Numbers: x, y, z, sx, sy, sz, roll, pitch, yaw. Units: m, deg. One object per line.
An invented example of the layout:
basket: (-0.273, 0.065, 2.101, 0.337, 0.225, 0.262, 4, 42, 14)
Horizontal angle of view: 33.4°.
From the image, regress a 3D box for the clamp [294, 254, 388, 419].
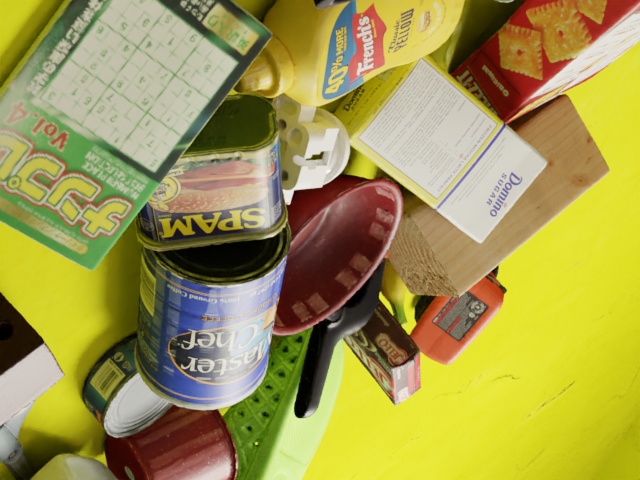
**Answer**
clamp: (-0.007, 0.060, 0.958, 0.120, 0.039, 0.171, 47, 64, -28)

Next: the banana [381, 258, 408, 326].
banana: (0.114, -0.008, 1.056, 0.197, 0.037, 0.069, -48, 113, -17)

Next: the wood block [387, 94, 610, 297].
wood block: (0.158, -0.042, 1.004, 0.205, 0.090, 0.091, -37, -167, -20)

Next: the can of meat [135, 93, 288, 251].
can of meat: (-0.073, -0.044, 0.685, 0.102, 0.057, 0.084, -7, 141, -5)

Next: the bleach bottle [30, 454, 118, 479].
bleach bottle: (-0.267, 0.276, 0.843, 0.251, 0.068, 0.102, -42, 159, 0)

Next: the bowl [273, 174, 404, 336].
bowl: (-0.006, 0.001, 0.886, 0.162, 0.055, 0.162, -36, 151, -24)

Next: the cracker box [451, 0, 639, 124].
cracker box: (0.227, -0.189, 0.890, 0.163, 0.072, 0.214, -29, 173, -34)

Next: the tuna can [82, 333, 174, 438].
tuna can: (-0.146, 0.114, 0.849, 0.086, 0.034, 0.086, -36, 151, -24)

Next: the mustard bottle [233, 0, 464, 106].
mustard bottle: (0.016, -0.143, 0.722, 0.191, 0.058, 0.096, -31, 149, -31)

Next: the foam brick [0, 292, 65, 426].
foam brick: (-0.213, 0.083, 0.681, 0.078, 0.053, 0.051, -39, 152, -20)

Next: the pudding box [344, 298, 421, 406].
pudding box: (0.053, 0.096, 1.039, 0.039, 0.114, 0.090, -30, 150, -13)

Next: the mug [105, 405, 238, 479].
mug: (-0.128, 0.195, 0.913, 0.081, 0.093, 0.117, -21, 112, -35)

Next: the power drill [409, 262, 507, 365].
power drill: (0.146, 0.056, 1.128, 0.185, 0.057, 0.187, -56, -179, 26)

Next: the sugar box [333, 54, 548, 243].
sugar box: (0.098, -0.079, 0.868, 0.176, 0.048, 0.093, 34, 98, -38)

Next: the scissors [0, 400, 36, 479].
scissors: (-0.220, 0.140, 0.790, 0.096, 0.016, 0.201, -48, 158, -8)

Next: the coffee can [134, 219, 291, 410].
coffee can: (-0.080, 0.041, 0.772, 0.102, 0.103, 0.140, -29, 148, -34)

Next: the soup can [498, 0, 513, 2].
soup can: (0.160, -0.236, 0.804, 0.102, 0.069, 0.068, -42, 153, -14)
